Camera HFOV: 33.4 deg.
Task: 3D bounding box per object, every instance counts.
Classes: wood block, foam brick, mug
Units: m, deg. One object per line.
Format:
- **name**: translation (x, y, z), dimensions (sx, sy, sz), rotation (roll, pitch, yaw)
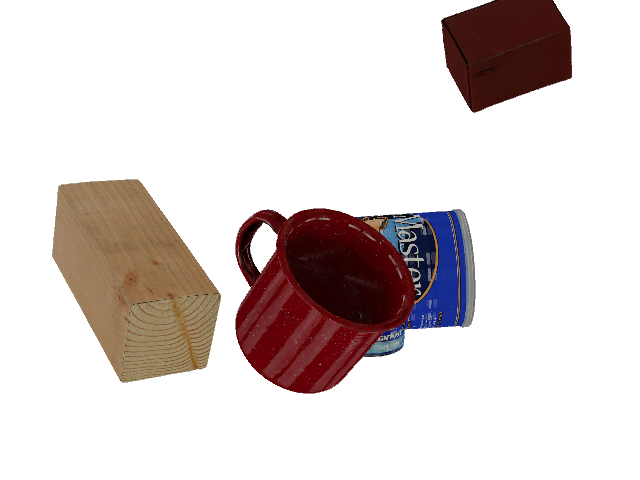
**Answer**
- **wood block**: translation (-0.184, 0.032, 1.036), dimensions (0.090, 0.091, 0.206), rotation (-6, 36, -31)
- **foam brick**: translation (0.133, -0.137, 0.760), dimensions (0.078, 0.051, 0.053), rotation (-19, -36, -1)
- **mug**: translation (-0.010, 0.033, 0.661), dimensions (0.093, 0.117, 0.082), rotation (-33, -16, -48)

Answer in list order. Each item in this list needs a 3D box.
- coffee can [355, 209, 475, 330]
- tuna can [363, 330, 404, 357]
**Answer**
- **coffee can**: translation (0.055, 0.028, 0.923), dimensions (0.140, 0.103, 0.103), rotation (-4, 0, -2)
- **tuna can**: translation (0.050, 0.098, 1.169), dimensions (0.086, 0.034, 0.086), rotation (1, 15, 0)
